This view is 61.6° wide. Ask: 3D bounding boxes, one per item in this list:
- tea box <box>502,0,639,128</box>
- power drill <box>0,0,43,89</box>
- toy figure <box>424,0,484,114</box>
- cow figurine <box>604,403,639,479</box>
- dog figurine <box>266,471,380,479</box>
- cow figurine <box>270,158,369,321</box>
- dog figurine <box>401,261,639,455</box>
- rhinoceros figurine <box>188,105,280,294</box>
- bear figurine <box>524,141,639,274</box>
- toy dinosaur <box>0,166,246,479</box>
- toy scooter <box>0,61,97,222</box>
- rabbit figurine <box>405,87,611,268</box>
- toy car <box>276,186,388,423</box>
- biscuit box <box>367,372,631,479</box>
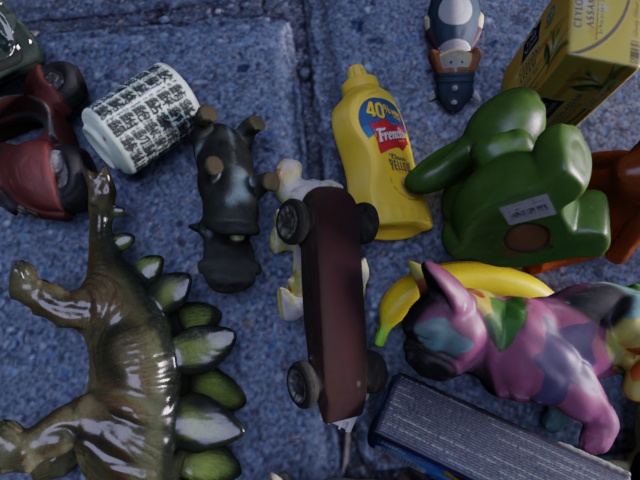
[{"bbox_3d":[0.244,-0.172,0.544,0.068,0.169,0.098,10,73,1],"label":"tea box"},{"bbox_3d":[-0.370,-0.155,0.508,0.232,0.207,0.086,-42,106,-27],"label":"power drill"},{"bbox_3d":[0.152,-0.222,0.615,0.064,0.057,0.154,-8,72,36],"label":"toy figure"},{"bbox_3d":[0.322,0.169,0.488,0.085,0.127,0.195,22,61,3],"label":"cow figurine"},{"bbox_3d":[0.054,0.242,0.427,0.191,0.172,0.121,-5,86,4],"label":"dog figurine"},{"bbox_3d":[-0.001,-0.003,0.541,0.098,0.068,0.167,-2,78,-8],"label":"cow figurine"},{"bbox_3d":[0.182,0.073,0.481,0.219,0.108,0.191,40,90,-1],"label":"dog figurine"},{"bbox_3d":[-0.095,-0.042,0.530,0.073,0.112,0.190,7,58,-30],"label":"rhinoceros figurine"},{"bbox_3d":[0.274,-0.043,0.496,0.132,0.195,0.120,-6,78,-3],"label":"bear figurine"},{"bbox_3d":[-0.166,0.158,0.476,0.199,0.105,0.471,-6,80,-7],"label":"toy dinosaur"},{"bbox_3d":[-0.307,-0.096,0.554,0.135,0.075,0.184,-12,72,-6],"label":"toy scooter"},{"bbox_3d":[0.169,-0.060,0.491,0.121,0.159,0.170,38,44,-30],"label":"rabbit figurine"},{"bbox_3d":[0.009,0.054,0.472,0.089,0.053,0.202,-2,88,-37],"label":"toy car"},{"bbox_3d":[0.143,0.185,0.454,0.203,0.059,0.063,22,59,15],"label":"biscuit box"}]
